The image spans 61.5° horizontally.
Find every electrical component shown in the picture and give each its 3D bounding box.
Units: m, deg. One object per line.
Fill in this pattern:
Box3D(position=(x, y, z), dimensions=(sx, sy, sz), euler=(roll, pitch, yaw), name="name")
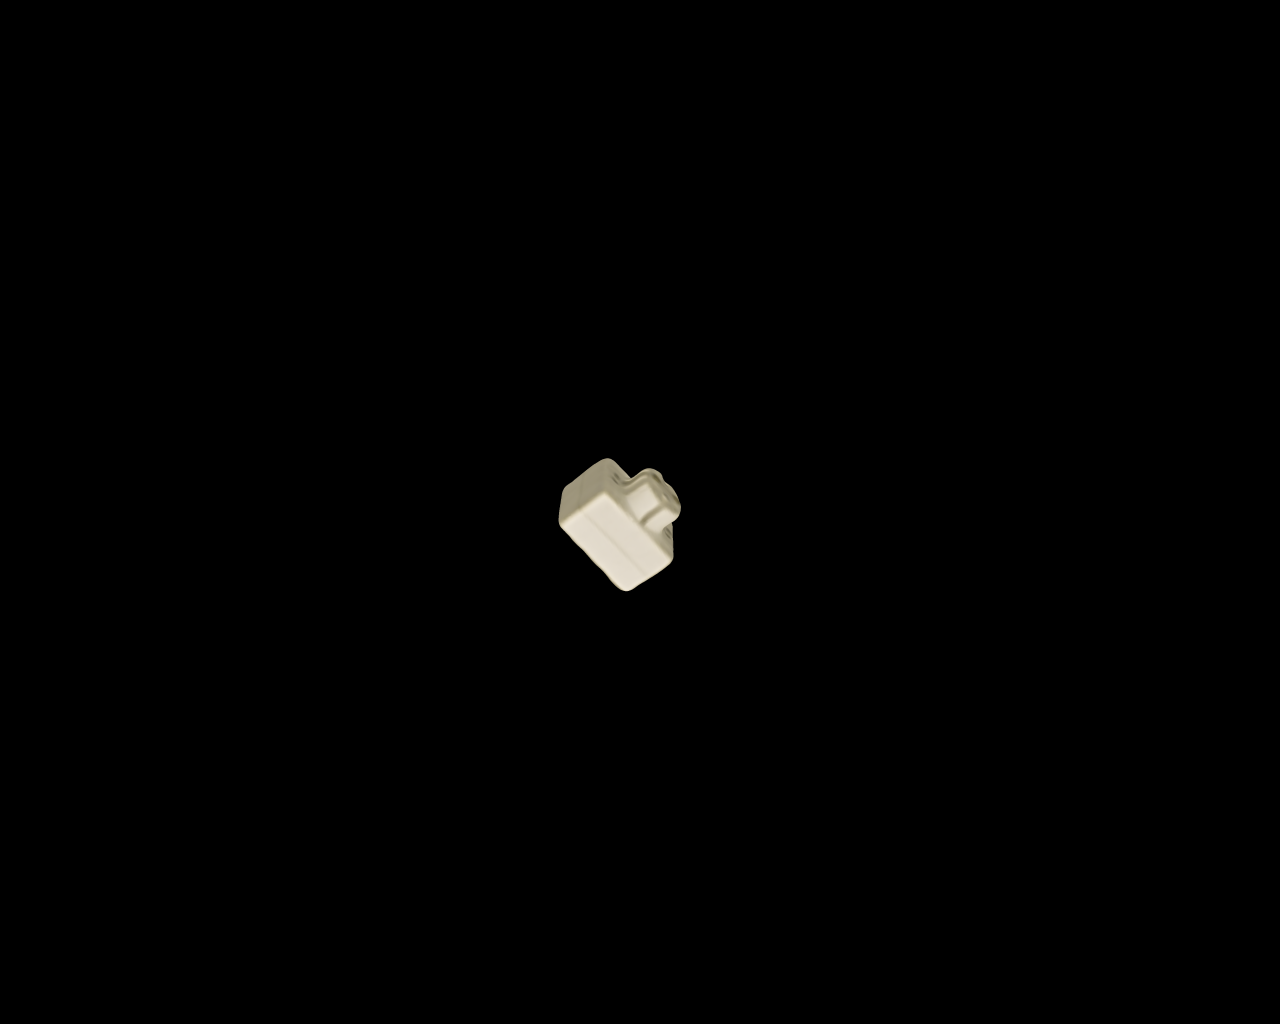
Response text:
Box3D(position=(0.001, -0.003, 0.650), dimensions=(0.076, 0.065, 0.047), euler=(-36, 24, 18), name="electrical component")
